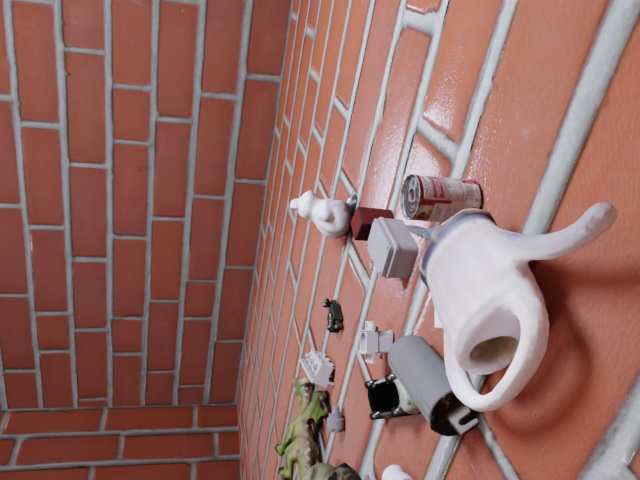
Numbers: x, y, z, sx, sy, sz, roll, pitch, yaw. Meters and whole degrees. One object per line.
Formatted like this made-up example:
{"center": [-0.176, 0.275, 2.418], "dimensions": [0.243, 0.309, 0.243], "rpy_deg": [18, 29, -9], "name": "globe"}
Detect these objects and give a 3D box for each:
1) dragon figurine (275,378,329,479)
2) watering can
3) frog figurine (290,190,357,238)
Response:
{"center": [-0.032, 0.537, 1.440], "dimensions": [0.122, 0.240, 0.416], "rpy_deg": [12, 17, -18], "name": "dragon figurine"}
{"center": [0.210, 0.045, 0.607], "dimensions": [0.104, 0.339, 0.230], "rpy_deg": [3, 39, -13], "name": "watering can"}
{"center": [0.004, -0.067, 1.328], "dimensions": [0.159, 0.123, 0.137], "rpy_deg": [2, -3, -14], "name": "frog figurine"}
